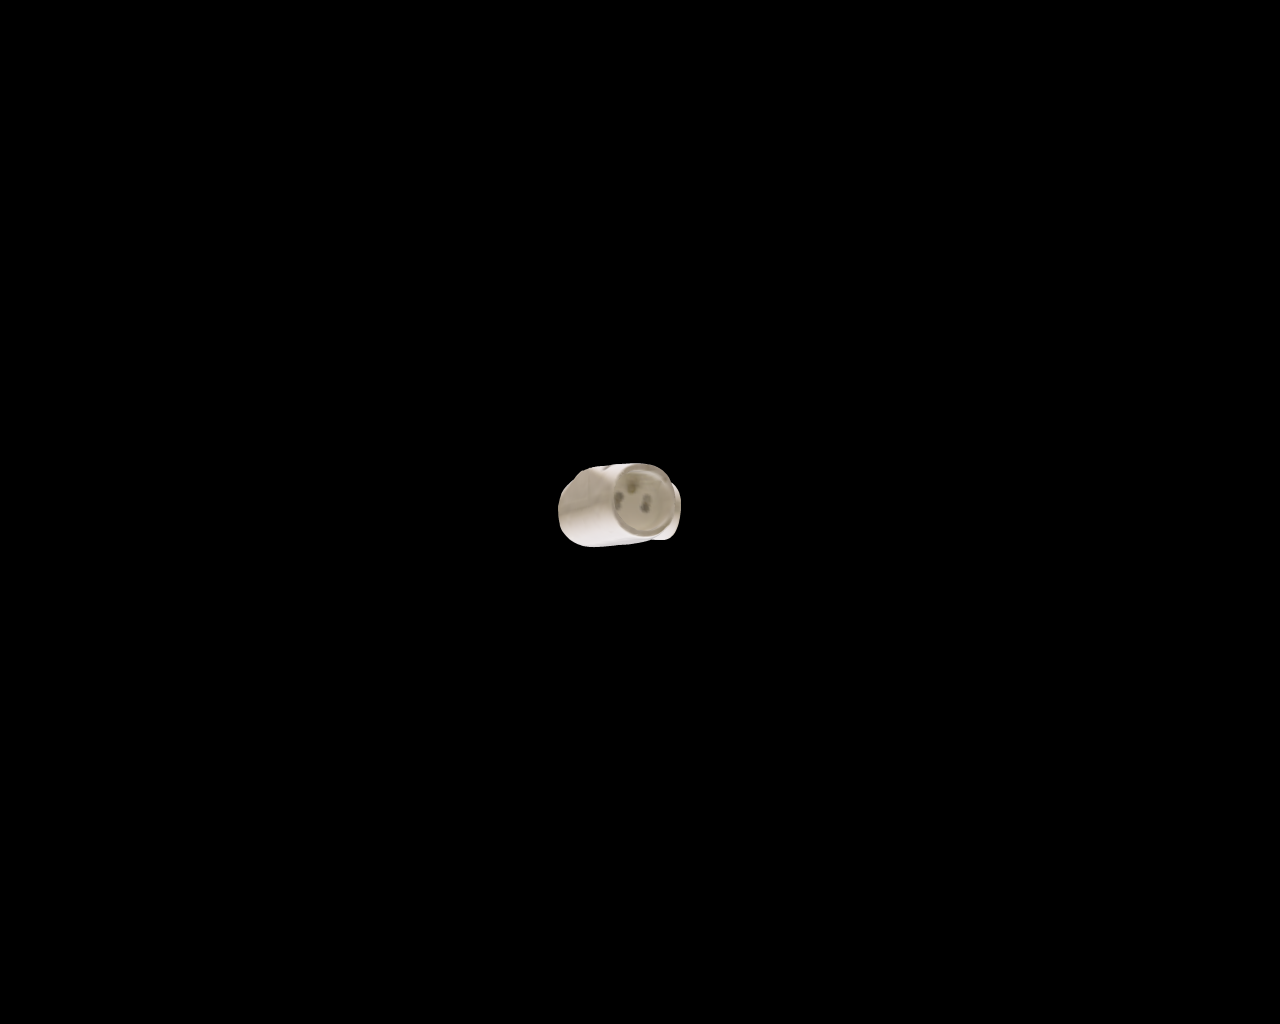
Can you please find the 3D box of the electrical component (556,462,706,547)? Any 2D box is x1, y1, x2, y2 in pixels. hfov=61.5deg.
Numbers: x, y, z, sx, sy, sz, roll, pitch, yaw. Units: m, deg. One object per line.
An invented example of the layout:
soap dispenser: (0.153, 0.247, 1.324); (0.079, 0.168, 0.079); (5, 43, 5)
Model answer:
electrical component: (0.001, -0.003, 0.650); (0.079, 0.044, 0.077); (4, -8, -27)
